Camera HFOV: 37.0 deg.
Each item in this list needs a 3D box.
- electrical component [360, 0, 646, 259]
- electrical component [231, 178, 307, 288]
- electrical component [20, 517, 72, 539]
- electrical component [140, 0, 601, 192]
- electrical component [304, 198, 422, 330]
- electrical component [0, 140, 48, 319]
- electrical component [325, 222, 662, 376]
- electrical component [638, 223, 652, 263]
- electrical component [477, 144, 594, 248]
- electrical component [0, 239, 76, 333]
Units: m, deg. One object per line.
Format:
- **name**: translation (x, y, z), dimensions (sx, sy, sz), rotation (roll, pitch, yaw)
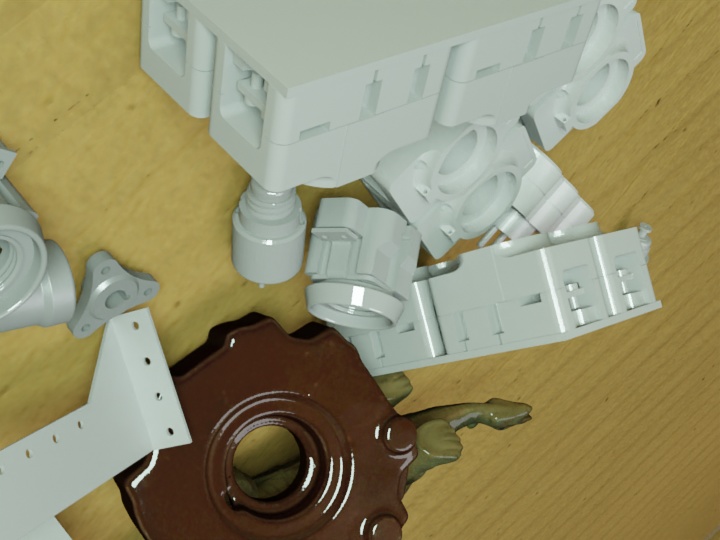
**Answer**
- **electrical component**: translation (0.084, -0.102, 0.638), dimensions (0.186, 0.060, 0.105), rotation (-45, 150, -2)
- **electrical component**: translation (-0.049, -0.028, 0.581), dimensions (0.040, 0.040, 0.078), rotation (-27, 145, -30)
- **electrical component**: translation (-0.188, 0.179, 0.621), dimensions (0.057, 0.078, 0.113), rotation (-37, 149, -21)
- **electrical component**: translation (0.007, -0.108, 0.488), dimensions (0.186, 0.105, 0.060), rotation (-24, 144, -33)
- **electrical component**: translation (0.000, 0.000, 0.616), dimensions (0.078, 0.058, 0.057), rotation (35, 61, -54)
- **electrical component**: translation (-0.164, -0.014, 0.436), dimensions (0.078, 0.057, 0.058), rotation (-54, 150, 14)
- **electrical component**: translation (0.077, 0.020, 0.682), dimensions (0.105, 0.060, 0.186), rotation (-12, 177, -45)
- **electrical component**: translation (0.241, -0.008, 0.971), dimensions (0.040, 0.040, 0.078), rotation (-16, 139, -42)
- **electrical component**: translation (0.110, -0.041, 0.752), dimensions (0.073, 0.052, 0.138), rotation (-49, 150, 6)
- **electrical component**: translation (-0.159, 0.010, 0.490), dimensions (0.046, 0.040, 0.040), rotation (-15, 138, -35)
